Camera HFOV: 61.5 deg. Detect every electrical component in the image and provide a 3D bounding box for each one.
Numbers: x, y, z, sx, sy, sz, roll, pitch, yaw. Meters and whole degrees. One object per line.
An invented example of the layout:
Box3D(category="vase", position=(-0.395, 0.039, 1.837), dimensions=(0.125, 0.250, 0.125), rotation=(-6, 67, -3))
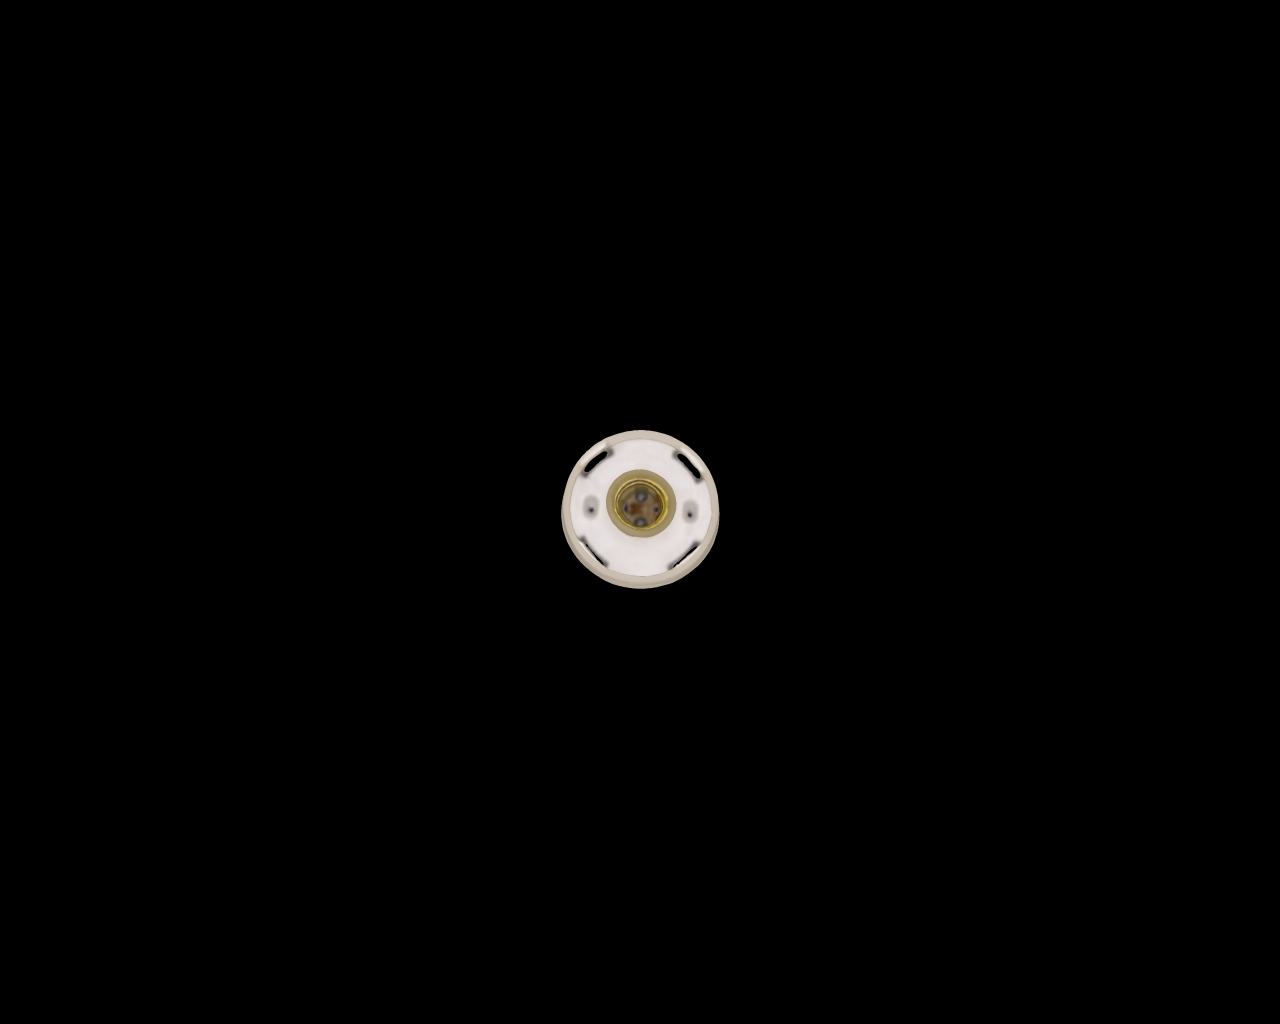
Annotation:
Box3D(category="electrical component", position=(0.001, -0.003, 0.650), dimensions=(0.099, 0.099, 0.064), rotation=(0, -8, 0))
